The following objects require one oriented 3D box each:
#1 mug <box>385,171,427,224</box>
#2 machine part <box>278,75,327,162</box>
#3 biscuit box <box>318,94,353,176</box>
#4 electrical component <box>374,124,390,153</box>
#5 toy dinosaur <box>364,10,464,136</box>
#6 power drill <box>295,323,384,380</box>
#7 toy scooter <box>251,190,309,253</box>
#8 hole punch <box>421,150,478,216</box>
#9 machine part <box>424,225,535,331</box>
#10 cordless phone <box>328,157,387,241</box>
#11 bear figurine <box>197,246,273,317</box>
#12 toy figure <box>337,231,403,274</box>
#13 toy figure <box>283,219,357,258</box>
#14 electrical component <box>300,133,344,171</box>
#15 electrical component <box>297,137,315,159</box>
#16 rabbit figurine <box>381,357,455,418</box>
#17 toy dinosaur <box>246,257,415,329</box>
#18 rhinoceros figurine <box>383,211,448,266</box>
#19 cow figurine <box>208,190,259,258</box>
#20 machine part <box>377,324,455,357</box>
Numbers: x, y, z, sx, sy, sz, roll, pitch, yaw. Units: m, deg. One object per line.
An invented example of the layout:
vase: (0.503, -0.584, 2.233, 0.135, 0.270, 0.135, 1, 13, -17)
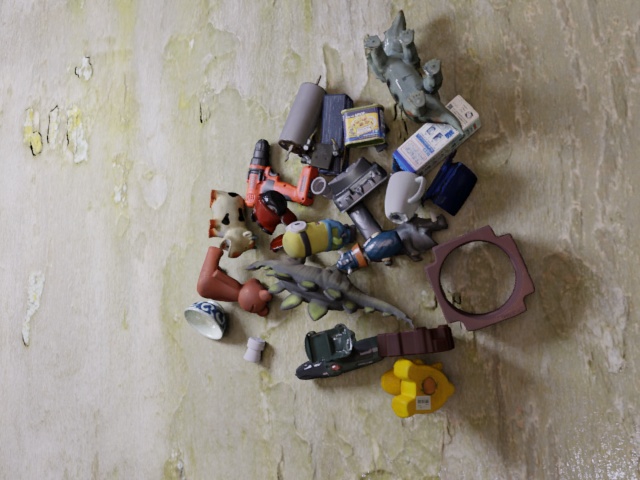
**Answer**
mug: (0.197, -0.093, 1.219, 0.110, 0.080, 0.107, -19, 44, 49)
machine part: (-0.043, -0.306, 1.359, 0.079, 0.079, 0.243, 15, 78, 20)
biscuit box: (0.041, -0.263, 1.351, 0.063, 0.059, 0.202, 3, 87, 21)
electrical component: (0.133, -0.268, 1.325, 0.075, 0.047, 0.119, -36, 75, 14)
toy dinosaur: (0.210, -0.346, 1.216, 0.131, 0.192, 0.405, -26, 68, 10)
power drill: (0.027, 0.267, 1.233, 0.232, 0.207, 0.086, -16, 57, 8)
toy scooter: (-0.108, -0.034, 1.360, 0.183, 0.075, 0.135, 41, 123, -17)
hole punch: (0.297, -0.121, 1.222, 0.092, 0.115, 0.142, 35, 98, 11)
machine part: (0.348, 0.084, 1.183, 0.201, 0.087, 0.201, -23, 85, 10)
cordless phone: (0.118, -0.091, 1.275, 0.146, 0.088, 0.184, -38, 63, 11)
bear figurine: (-0.213, 0.113, 1.389, 0.196, 0.120, 0.132, 12, 50, -2)
toy figure: (0.112, 0.030, 1.222, 0.154, 0.057, 0.064, -24, 55, 12)
toy figure: (-0.001, -0.004, 1.291, 0.082, 0.180, 0.089, 137, 127, -58)
electrical component: (0.005, -0.211, 1.304, 0.102, 0.045, 0.078, 21, 92, 21)
electrical component: (-0.041, -0.250, 1.399, 0.063, 0.021, 0.094, -42, 71, 11)
rabbit figurine: (0.208, 0.314, 1.201, 0.162, 0.173, 0.122, -5, 82, -25)
toy dinosaur: (0.015, 0.112, 1.245, 0.472, 0.198, 0.104, 10, 114, 26)
rhinoceros figurine: (0.209, -0.005, 1.266, 0.190, 0.073, 0.112, -18, 68, 20)
cow figurine: (-0.226, -0.038, 1.396, 0.127, 0.085, 0.195, 0, 57, -11)
machine part: (0.211, 0.224, 1.190, 0.179, 0.179, 0.056, -11, 78, 19)
